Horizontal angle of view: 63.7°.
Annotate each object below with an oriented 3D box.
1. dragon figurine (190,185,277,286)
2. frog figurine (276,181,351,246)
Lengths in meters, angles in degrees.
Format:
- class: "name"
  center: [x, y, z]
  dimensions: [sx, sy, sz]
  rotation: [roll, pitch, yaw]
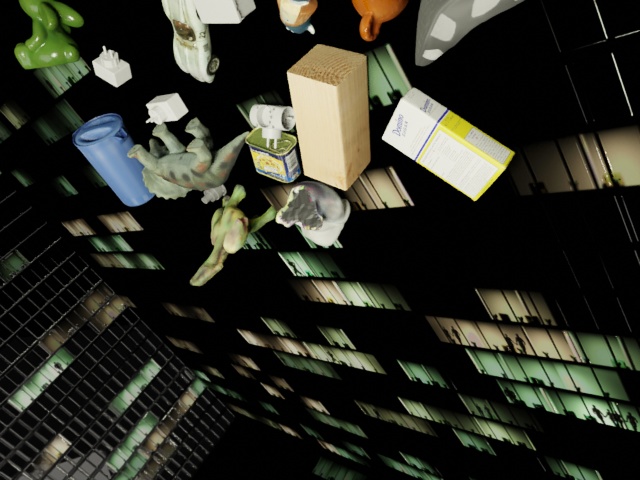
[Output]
- class: "dragon figurine"
  center: [-0.243, 0.007, 1.235]
  dimensions: [0.121, 0.247, 0.405]
  rotation: [41, 147, -12]
- class: "frog figurine"
  center: [0.003, -0.053, 1.049]
  dimensions: [0.136, 0.124, 0.158]
  rotation: [-13, 164, 30]
